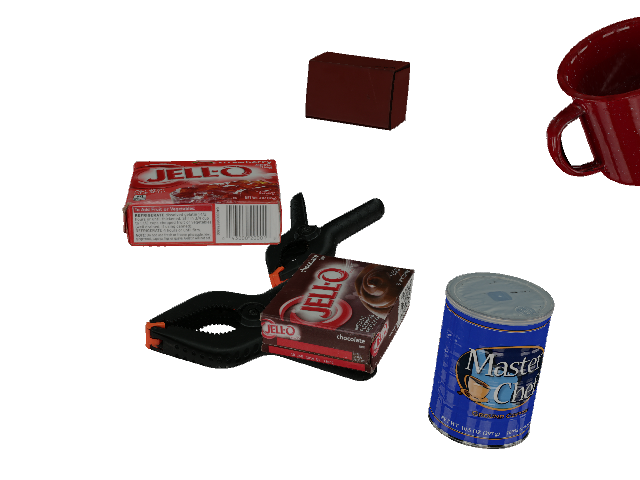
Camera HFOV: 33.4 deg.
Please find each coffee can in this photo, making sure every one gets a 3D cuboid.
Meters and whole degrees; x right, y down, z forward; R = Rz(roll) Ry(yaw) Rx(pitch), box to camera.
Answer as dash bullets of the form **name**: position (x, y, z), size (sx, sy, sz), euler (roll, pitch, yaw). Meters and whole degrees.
- **coffee can**: position (0.164, 0.115, 1.038), size (0.103, 0.140, 0.103), euler (5, 23, -2)

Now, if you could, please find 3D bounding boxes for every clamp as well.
- **clamp**: position (-0.001, -0.001, 1.201), size (0.120, 0.039, 0.171), euler (-5, 37, 26)
- **clamp**: position (-0.056, 0.085, 1.001), size (0.209, 0.036, 0.165), euler (-9, 37, -18)

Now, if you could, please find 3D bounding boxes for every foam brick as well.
- **foam brick**: position (0.032, -0.128, 0.911), size (0.078, 0.051, 0.053), euler (11, 20, 18)

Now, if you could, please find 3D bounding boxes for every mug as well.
- **mug**: position (0.205, -0.084, 0.715), size (0.117, 0.081, 0.093), euler (-33, 34, -5)

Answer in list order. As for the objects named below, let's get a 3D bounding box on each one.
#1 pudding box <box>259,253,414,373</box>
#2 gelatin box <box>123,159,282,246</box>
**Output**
- **pudding box**: position (0.015, 0.054, 0.826), size (0.090, 0.039, 0.113), euler (10, 25, 18)
- **gelatin box**: position (-0.068, -0.024, 0.629), size (0.089, 0.030, 0.073), euler (-1, 23, -4)
